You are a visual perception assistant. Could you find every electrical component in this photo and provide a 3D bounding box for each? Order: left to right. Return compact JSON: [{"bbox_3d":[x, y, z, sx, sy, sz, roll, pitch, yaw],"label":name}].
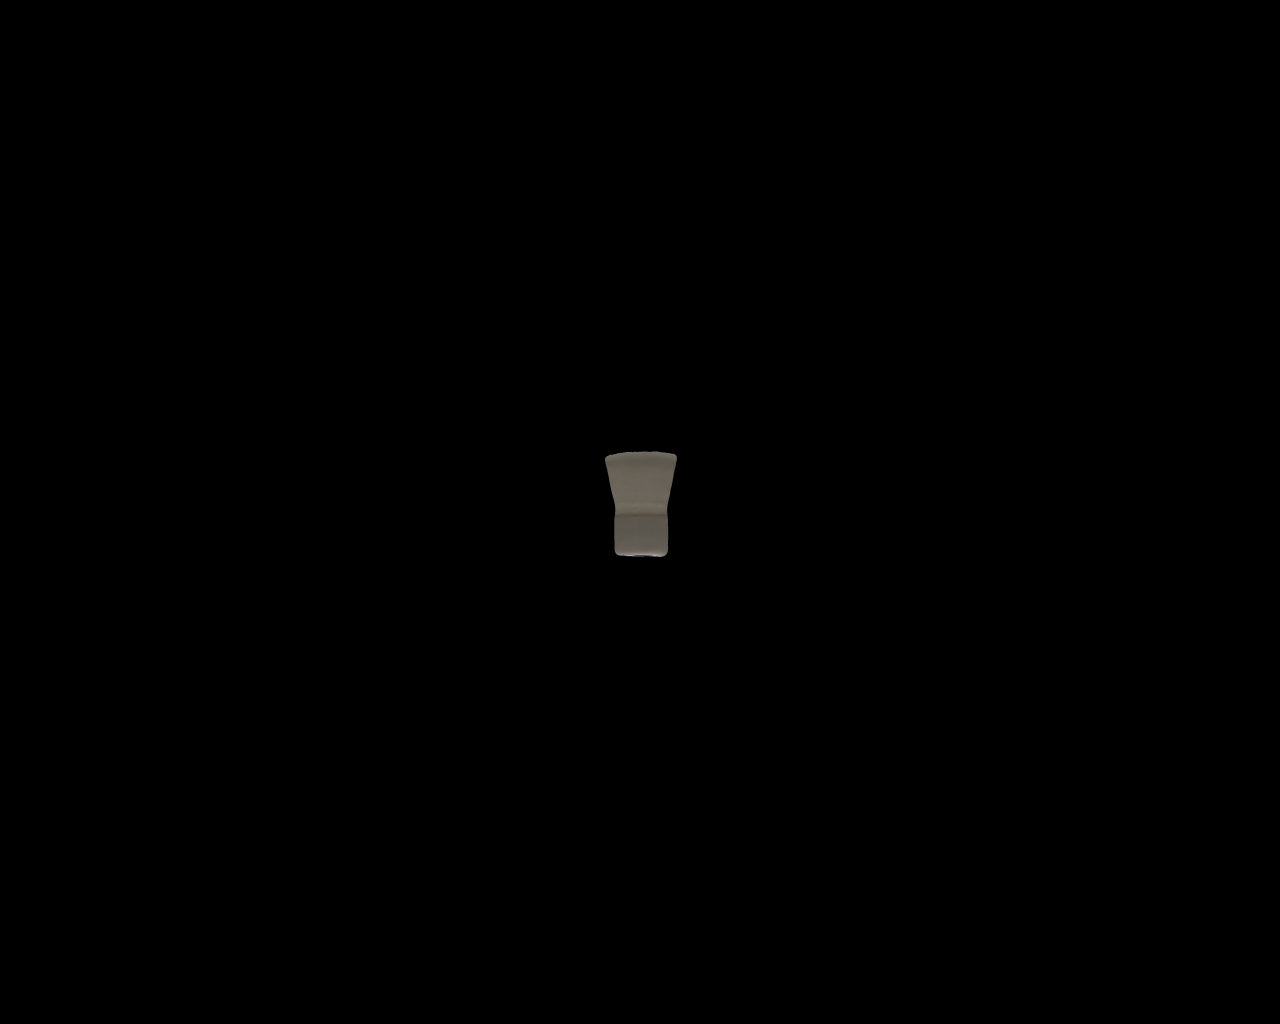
[{"bbox_3d":[0.001,-0.003,0.650,0.044,0.065,0.044,0,-4,0],"label":"electrical component"}]
